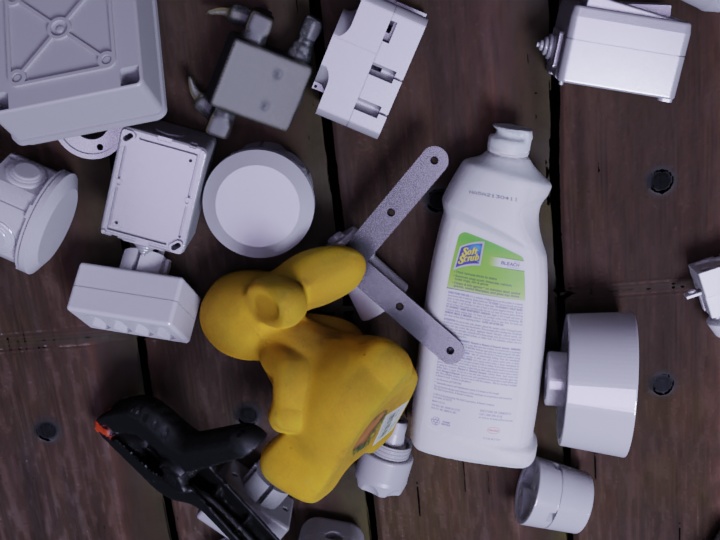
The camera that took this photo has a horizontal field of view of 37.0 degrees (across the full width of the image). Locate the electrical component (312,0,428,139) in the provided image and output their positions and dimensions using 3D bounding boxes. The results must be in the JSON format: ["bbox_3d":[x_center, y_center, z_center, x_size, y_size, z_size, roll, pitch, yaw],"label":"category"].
[{"bbox_3d":[0.004,-0.147,0.755,0.056,0.050,0.089,22,108,-6],"label":"electrical component"}]

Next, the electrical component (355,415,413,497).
[{"bbox_3d":[0.022,0.146,0.857,0.043,0.043,0.062,14,106,-3],"label":"electrical component"}]

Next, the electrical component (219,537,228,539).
[{"bbox_3d":[-0.116,0.266,0.901,0.079,0.043,0.077,-5,108,3],"label":"electrical component"}]

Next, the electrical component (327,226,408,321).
[{"bbox_3d":[0.000,0.000,0.810,0.044,0.044,0.065,-35,99,12],"label":"electrical component"}]

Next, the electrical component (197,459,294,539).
[{"bbox_3d":[-0.081,0.180,0.869,0.066,0.047,0.076,37,105,-10],"label":"electrical component"}]

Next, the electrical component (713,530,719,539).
[{"bbox_3d":[0.334,0.247,0.877,0.095,0.053,0.059,24,108,-6],"label":"electrical component"}]

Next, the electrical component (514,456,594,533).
[{"bbox_3d":[0.156,0.181,0.860,0.047,0.055,0.055,15,108,-7],"label":"electrical component"}]

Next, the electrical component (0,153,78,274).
[{"bbox_3d":[-0.243,-0.042,0.783,0.051,0.080,0.080,24,108,-1],"label":"electrical component"}]

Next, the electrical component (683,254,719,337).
[{"bbox_3d":[0.279,0.018,0.807,0.066,0.048,0.055,-19,99,8],"label":"electrical component"}]

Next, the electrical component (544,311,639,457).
[{"bbox_3d":[0.169,0.083,0.801,0.060,0.108,0.108,4,109,7],"label":"electrical component"}]

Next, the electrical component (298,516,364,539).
[{"bbox_3d":[-0.030,0.256,0.887,0.054,0.059,0.095,12,108,-2],"label":"electrical component"}]

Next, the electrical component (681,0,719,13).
[{"bbox_3d":[0.227,-0.205,0.734,0.062,0.043,0.043,24,108,-5],"label":"electrical component"}]

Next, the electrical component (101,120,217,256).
[{"bbox_3d":[-0.146,-0.058,0.784,0.062,0.061,0.096,15,108,-3],"label":"electrical component"}]

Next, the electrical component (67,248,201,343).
[{"bbox_3d":[-0.165,0.007,0.811,0.083,0.047,0.075,8,71,12],"label":"electrical component"}]

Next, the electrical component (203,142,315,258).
[{"bbox_3d":[-0.072,-0.053,0.789,0.080,0.051,0.080,0,109,1],"label":"electrical component"}]

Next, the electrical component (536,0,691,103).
[{"bbox_3d":[0.171,-0.157,0.741,0.096,0.061,0.061,9,109,-1],"label":"electrical component"}]

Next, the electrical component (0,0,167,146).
[{"bbox_3d":[-0.194,-0.150,0.731,0.109,0.056,0.108,-10,72,5],"label":"electrical component"}]
